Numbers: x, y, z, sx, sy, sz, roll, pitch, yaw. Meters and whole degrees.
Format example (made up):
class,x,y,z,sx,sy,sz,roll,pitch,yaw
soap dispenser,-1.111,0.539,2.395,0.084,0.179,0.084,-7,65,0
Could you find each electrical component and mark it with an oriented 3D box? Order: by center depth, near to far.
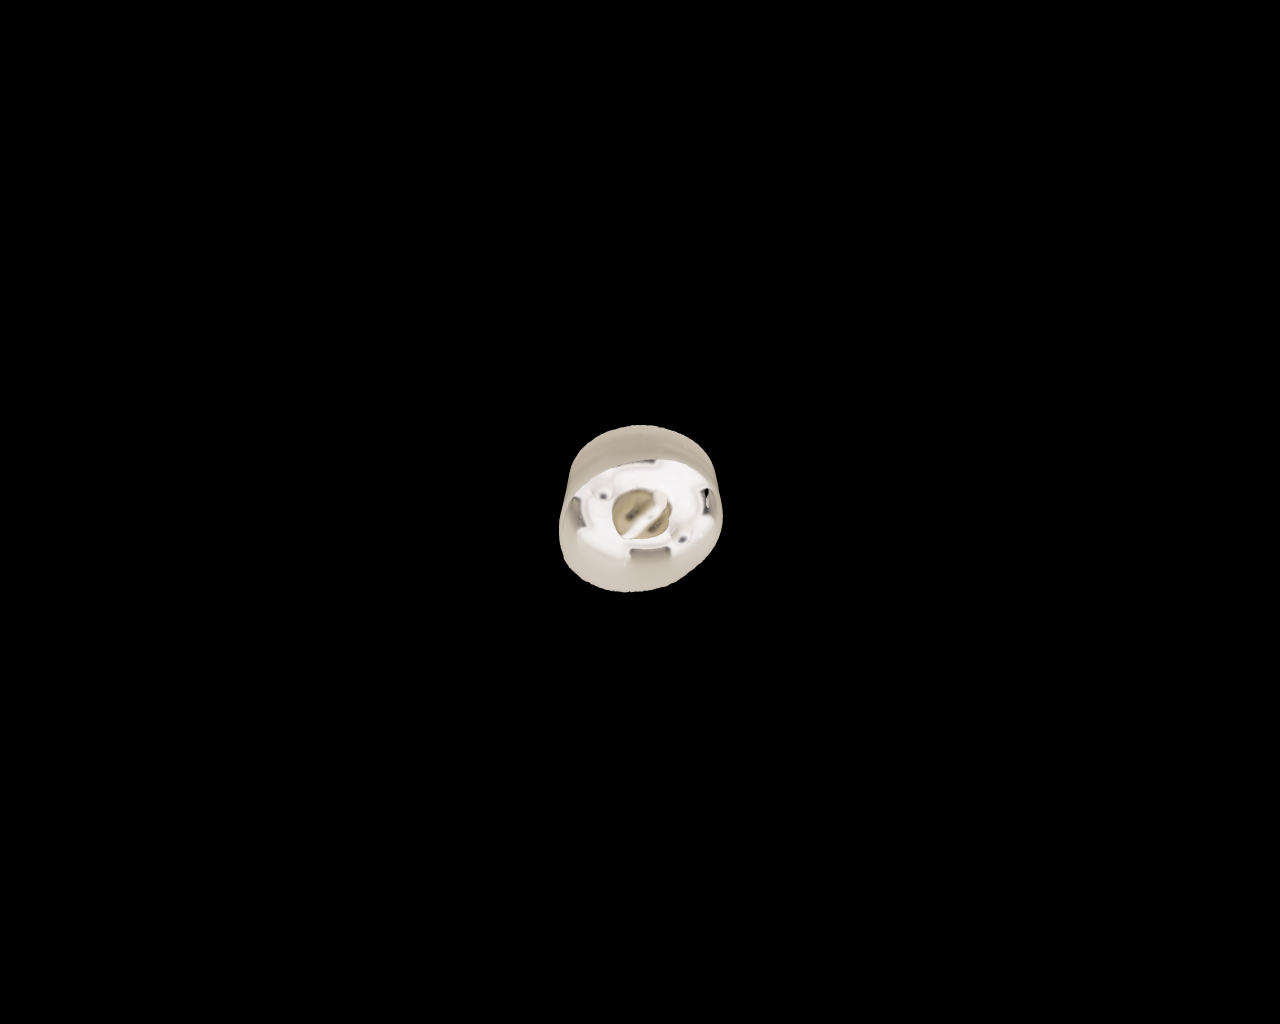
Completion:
class,x,y,z,sx,sy,sz,roll,pitch,yaw
electrical component,0.001,-0.003,0.650,0.099,0.064,0.099,0,-44,0
